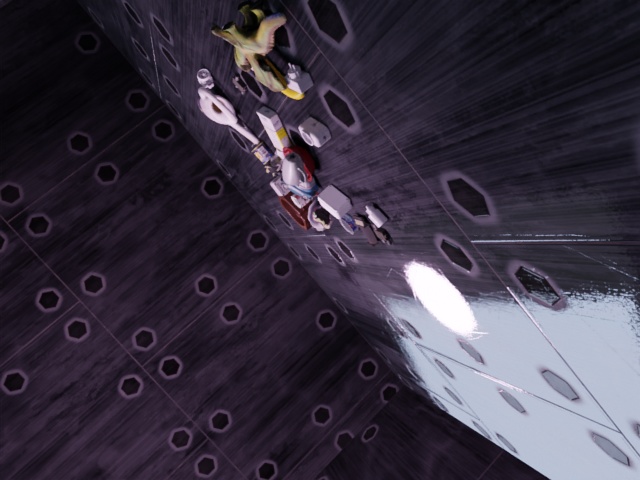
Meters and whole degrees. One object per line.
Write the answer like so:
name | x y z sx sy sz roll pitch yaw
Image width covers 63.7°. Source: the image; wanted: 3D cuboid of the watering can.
watering can | -0.426 -0.559 2.322 0.342 0.104 0.226 44 173 -32

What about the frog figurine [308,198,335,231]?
frog figurine | 0.007 -0.109 2.157 0.159 0.123 0.137 -167 69 -84

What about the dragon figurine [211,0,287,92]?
dragon figurine | -0.155 -0.513 1.408 0.415 0.123 0.238 33 164 50
